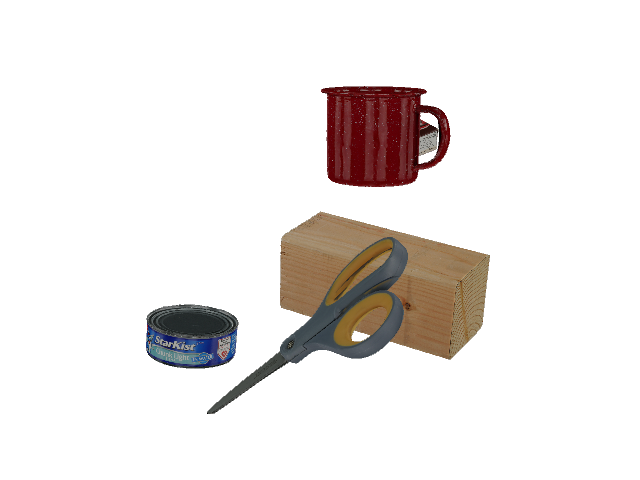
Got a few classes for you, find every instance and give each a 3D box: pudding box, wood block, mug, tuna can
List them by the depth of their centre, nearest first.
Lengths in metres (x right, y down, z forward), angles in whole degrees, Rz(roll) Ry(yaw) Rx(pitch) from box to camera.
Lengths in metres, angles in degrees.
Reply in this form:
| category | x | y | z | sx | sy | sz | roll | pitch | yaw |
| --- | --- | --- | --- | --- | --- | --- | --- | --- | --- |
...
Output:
| category | x | y | z | sx | sy | sz | roll | pitch | yaw |
| --- | --- | --- | --- | --- | --- | --- | --- | --- | --- |
| mug | 0.058 | -0.092 | 0.939 | 0.117 | 0.081 | 0.093 | 5 | 13 | 22 |
| tuna can | -0.121 | 0.090 | 1.002 | 0.086 | 0.034 | 0.086 | 5 | 15 | -1 |
| wood block | 0.066 | 0.045 | 1.152 | 0.206 | 0.091 | 0.090 | 16 | 28 | 27 |
| pudding box | 0.092 | -0.142 | 1.477 | 0.113 | 0.039 | 0.090 | -25 | 40 | -30 |

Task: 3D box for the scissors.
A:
| category | x | y | z | sx | sy | sz | roll | pitch | yaw |
| --- | --- | --- | --- | --- | --- | --- | --- | --- | --- |
| scissors | -0.009 | 0.081 | 0.736 | 0.016 | 0.202 | 0.096 | 35 | 17 | -27 |
